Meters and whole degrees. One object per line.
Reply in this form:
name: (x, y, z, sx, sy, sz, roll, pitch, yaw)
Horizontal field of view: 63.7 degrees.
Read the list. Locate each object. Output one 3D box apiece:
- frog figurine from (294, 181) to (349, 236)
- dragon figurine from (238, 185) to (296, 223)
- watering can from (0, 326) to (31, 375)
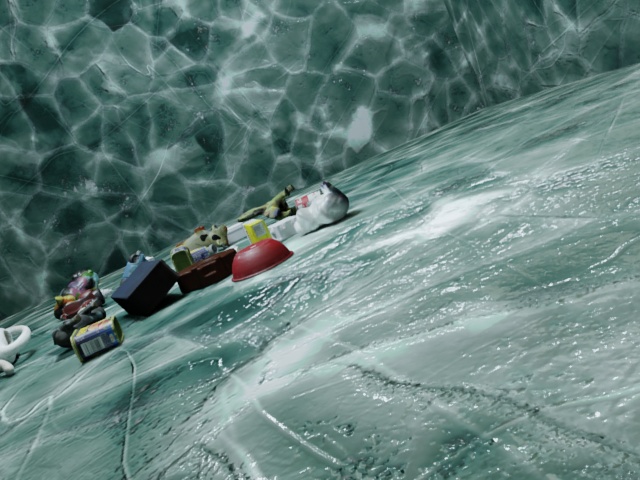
frog figurine: (0.004, -0.072, 1.424, 0.160, 0.122, 0.138, -60, 22, -3)
dragon figurine: (-0.208, -0.106, 1.997, 0.241, 0.121, 0.415, -21, 7, 20)
watering can: (-0.879, 0.314, 1.345, 0.226, 0.103, 0.349, -27, 19, -18)
